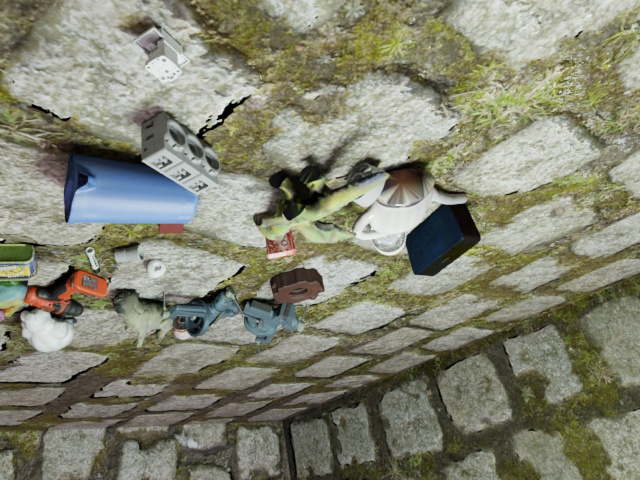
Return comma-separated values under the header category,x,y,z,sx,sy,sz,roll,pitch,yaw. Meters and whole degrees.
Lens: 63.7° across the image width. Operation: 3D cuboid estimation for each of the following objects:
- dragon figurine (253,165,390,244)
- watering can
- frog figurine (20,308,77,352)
category,x,y,z,sx,sy,sz,roll,pitch,yaw
dragon figurine,0.004,-0.061,1.203,0.409,0.124,0.239,-6,156,26
watering can,0.239,-0.100,1.298,0.349,0.106,0.219,-22,153,-12
frog figurine,-0.802,0.262,1.504,0.137,0.124,0.157,9,162,1
